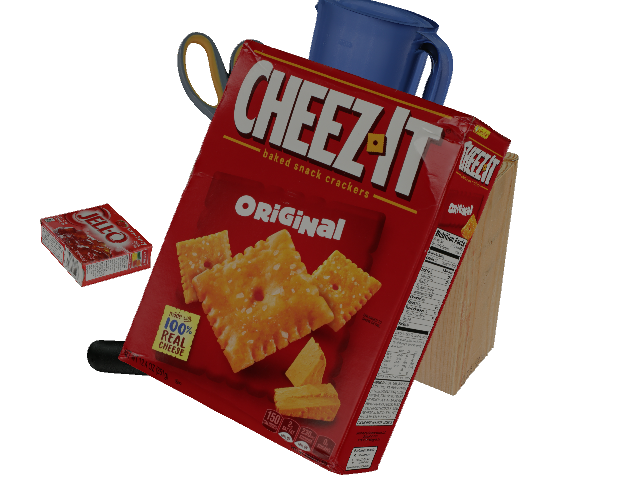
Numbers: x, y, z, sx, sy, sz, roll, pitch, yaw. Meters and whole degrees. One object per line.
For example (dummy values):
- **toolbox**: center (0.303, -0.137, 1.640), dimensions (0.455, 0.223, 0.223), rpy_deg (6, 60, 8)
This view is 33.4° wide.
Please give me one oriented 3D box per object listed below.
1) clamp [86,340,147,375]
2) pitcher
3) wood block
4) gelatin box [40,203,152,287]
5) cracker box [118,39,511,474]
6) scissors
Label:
- **clamp**: center (-0.060, 0.093, 0.869), dimensions (0.210, 0.036, 0.164), rpy_deg (12, 21, 30)
- **pitcher**: center (0.045, -0.138, 1.174), dimensions (0.145, 0.243, 0.149), rpy_deg (11, 20, -9)
- **wood block**: center (0.105, 0.020, 0.937), dimensions (0.091, 0.206, 0.090), rpy_deg (21, 40, 27)
- **gelatin box**: center (-0.213, 0.002, 1.008), dimensions (0.073, 0.030, 0.089), rpy_deg (-16, 39, -35)
- **cracker box**: center (-0.008, 0.007, 0.635), dimensions (0.164, 0.214, 0.072), rpy_deg (23, 4, 28)
- **scissors**: center (-0.058, -0.087, 0.908), dimensions (0.096, 0.202, 0.016), rpy_deg (-24, 0, -27)
